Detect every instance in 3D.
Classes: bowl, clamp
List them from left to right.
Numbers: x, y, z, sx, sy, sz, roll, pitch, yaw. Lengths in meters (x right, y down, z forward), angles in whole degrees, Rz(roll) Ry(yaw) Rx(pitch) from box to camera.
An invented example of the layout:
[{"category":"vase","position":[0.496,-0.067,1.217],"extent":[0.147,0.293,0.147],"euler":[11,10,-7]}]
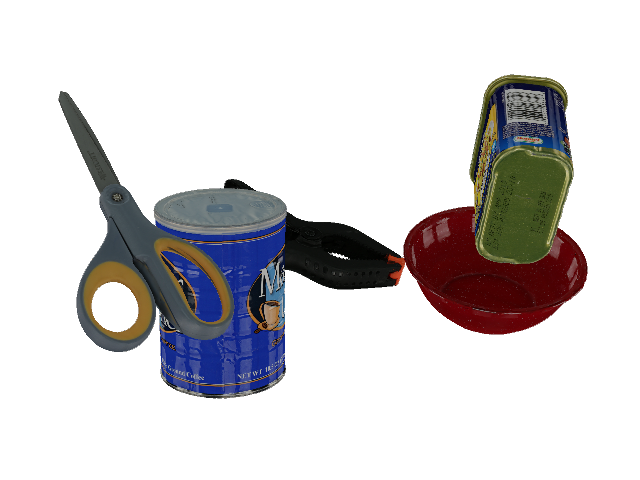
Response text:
[{"category":"clamp","position":[-0.021,0.011,1.077],"extent":[0.210,0.036,0.164],"euler":[19,34,4]},{"category":"bowl","position":[0.152,0.034,0.953],"extent":[0.162,0.055,0.162],"euler":[1,35,-1]}]

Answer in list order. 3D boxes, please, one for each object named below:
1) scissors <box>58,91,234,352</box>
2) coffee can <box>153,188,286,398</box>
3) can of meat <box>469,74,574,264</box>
[{"category":"scissors","position":[-0.132,-0.010,0.631],"extent":[0.096,0.202,0.016],"euler":[-31,-24,-34]},{"category":"coffee can","position":[-0.078,0.039,0.846],"extent":[0.103,0.140,0.103],"euler":[1,19,0]},{"category":"can of meat","position":[0.135,-0.046,0.723],"extent":[0.057,0.102,0.084],"euler":[7,41,2]}]
